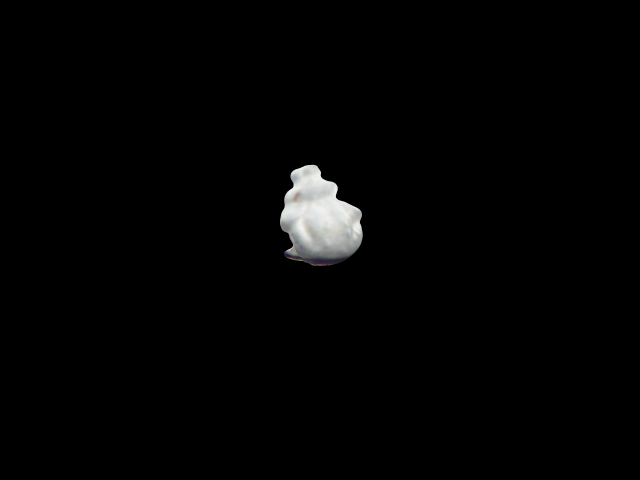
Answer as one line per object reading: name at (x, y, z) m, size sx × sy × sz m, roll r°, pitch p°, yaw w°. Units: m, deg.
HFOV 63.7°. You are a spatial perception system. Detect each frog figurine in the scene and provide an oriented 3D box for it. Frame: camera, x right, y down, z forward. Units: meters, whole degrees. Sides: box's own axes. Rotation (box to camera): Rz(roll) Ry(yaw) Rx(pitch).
frog figurine at (0.003, -0.043, 0.850) m, size 0.137 × 0.158 × 0.124 m, roll -1°, pitch 12°, yaw -4°
